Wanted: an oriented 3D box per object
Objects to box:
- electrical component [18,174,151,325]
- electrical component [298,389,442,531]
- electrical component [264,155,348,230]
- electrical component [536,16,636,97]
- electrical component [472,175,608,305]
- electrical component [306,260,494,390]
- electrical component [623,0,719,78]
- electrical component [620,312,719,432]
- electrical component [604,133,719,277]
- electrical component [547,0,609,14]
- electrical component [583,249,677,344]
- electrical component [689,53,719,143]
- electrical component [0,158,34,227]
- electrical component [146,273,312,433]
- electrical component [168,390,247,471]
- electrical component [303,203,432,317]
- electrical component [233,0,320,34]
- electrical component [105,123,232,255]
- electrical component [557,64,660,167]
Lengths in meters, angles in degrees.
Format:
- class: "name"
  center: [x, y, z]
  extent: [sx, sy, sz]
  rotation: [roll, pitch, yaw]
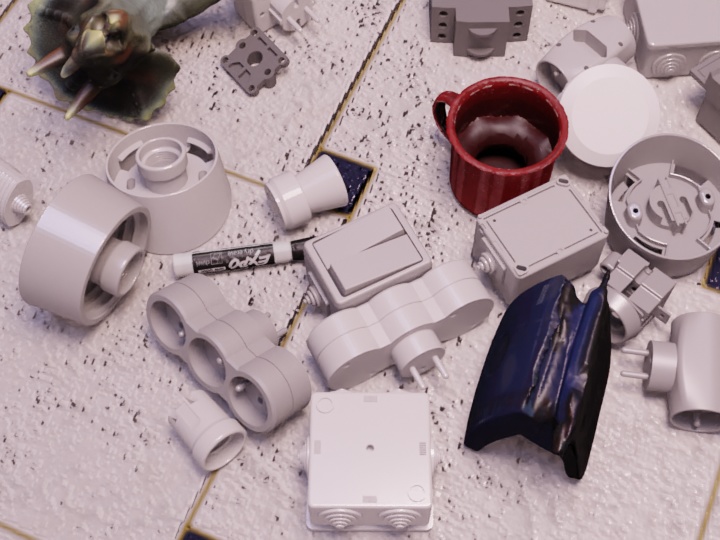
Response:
- class: "electrical component"
  center: [-0.197, -0.010, 0.802]
  extent: [0.060, 0.108, 0.108]
  rotation: [25, 64, 8]
- class: "electrical component"
  center: [0.007, 0.132, 0.749]
  extent: [0.100, 0.048, 0.099]
  rotation: [0, 60, 0]
- class: "electrical component"
  center: [-0.043, -0.061, 0.859]
  extent: [0.055, 0.045, 0.045]
  rotation: [-25, 63, -11]
- class: "electrical component"
  center: [0.204, -0.167, 0.912]
  extent: [0.077, 0.043, 0.079]
  rotation: [-36, 66, -17]
- class: "electrical component"
  center: [0.130, -0.017, 0.820]
  extent: [0.096, 0.061, 0.061]
  rotation: [-25, 63, -12]
- class: "electrical component"
  center: [0.038, 0.053, 0.789]
  extent: [0.138, 0.052, 0.073]
  rotation: [-24, 63, -12]
- class: "electrical component"
  center: [0.281, -0.216, 0.934]
  extent: [0.100, 0.048, 0.099]
  rotation: [-4, 61, -1]
- class: "electrical component"
  center: [0.229, 0.071, 0.780]
  extent: [0.079, 0.043, 0.077]
  rotation: [7, 62, 5]
- class: "electrical component"
  center: [0.239, -0.047, 0.833]
  extent: [0.099, 0.064, 0.099]
  rotation: [-1, 61, 1]
- class: "electrical component"
  center: [0.209, -0.305, 0.952]
  extent: [0.056, 0.108, 0.108]
  rotation: [17, 63, 14]
- class: "electrical component"
  center: [0.199, 0.023, 0.807]
  extent: [0.066, 0.048, 0.055]
  rotation: [39, 61, 20]
- class: "electrical component"
  center: [0.309, -0.137, 0.881]
  extent: [0.042, 0.063, 0.081]
  rotation: [-30, 65, -16]
- class: "electrical component"
  center: [-0.297, -0.069, 0.870]
  extent: [0.081, 0.043, 0.043]
  rotation: [33, 67, 18]
- class: "electrical component"
  center: [-0.086, 0.053, 0.794]
  extent: [0.138, 0.052, 0.074]
  rotation: [40, 44, 21]
- class: "electrical component"
  center: [-0.110, 0.113, 0.767]
  extent: [0.040, 0.040, 0.046]
  rotation: [-38, 62, -18]
- class: "electrical component"
  center: [0.000, 0.000, 0.814]
  extent: [0.096, 0.061, 0.061]
  rotation: [-25, 63, -12]
- class: "electrical component"
  center: [-0.066, -0.239, 0.956]
  extent: [0.066, 0.047, 0.076]
  rotation: [-34, 66, -16]
- class: "electrical component"
  center: [-0.156, -0.070, 0.869]
  extent: [0.099, 0.064, 0.099]
  rotation: [-2, 47, 2]
- class: "electrical component"
  center: [0.196, -0.124, 0.865]
  extent: [0.080, 0.051, 0.080]
  rotation: [0, 99, 1]
